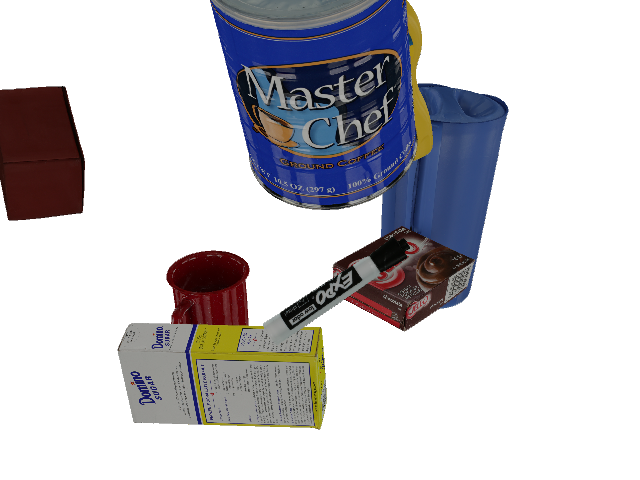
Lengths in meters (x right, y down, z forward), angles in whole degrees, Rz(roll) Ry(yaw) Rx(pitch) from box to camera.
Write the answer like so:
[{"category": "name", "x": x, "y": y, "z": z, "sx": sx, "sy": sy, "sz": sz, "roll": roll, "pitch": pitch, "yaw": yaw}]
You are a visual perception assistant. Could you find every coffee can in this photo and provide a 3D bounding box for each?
[{"category": "coffee can", "x": -0.001, "y": -0.100, "z": 0.586, "sx": 0.103, "sy": 0.102, "sz": 0.140, "roll": 0, "pitch": -38, "yaw": 9}]

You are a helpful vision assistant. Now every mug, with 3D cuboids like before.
[{"category": "mug", "x": -0.130, "y": 0.075, "z": 1.204, "sx": 0.093, "sy": 0.081, "sz": 0.117, "roll": 12, "pitch": 33, "yaw": 23}]

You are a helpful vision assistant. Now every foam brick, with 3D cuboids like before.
[{"category": "foam brick", "x": -0.191, "y": -0.059, "z": 0.718, "sx": 0.051, "sy": 0.078, "sz": 0.053, "roll": -7, "pitch": -42, "yaw": -20}]

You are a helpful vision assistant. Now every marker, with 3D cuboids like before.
[{"category": "marker", "x": 0.013, "y": 0.035, "z": 0.777, "sx": 0.121, "sy": 0.020, "sz": 0.020, "roll": -34, "pitch": -1, "yaw": 1}]

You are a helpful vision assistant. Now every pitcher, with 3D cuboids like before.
[{"category": "pitcher", "x": 0.125, "y": -0.045, "z": 1.204, "sx": 0.149, "sy": 0.243, "sz": 0.145, "roll": -6, "pitch": 27, "yaw": -19}]

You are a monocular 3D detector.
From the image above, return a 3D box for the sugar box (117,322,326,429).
[{"category": "sugar box", "x": -0.085, "y": 0.121, "z": 0.954, "sx": 0.176, "sy": 0.093, "sz": 0.048, "roll": 3, "pitch": 36, "yaw": 9}]

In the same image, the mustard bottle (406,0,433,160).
[{"category": "mustard bottle", "x": 0.037, "y": -0.151, "z": 0.876, "sx": 0.096, "sy": 0.191, "sz": 0.058, "roll": -8, "pitch": 35, "yaw": 3}]

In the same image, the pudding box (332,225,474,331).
[{"category": "pudding box", "x": 0.079, "y": 0.034, "z": 1.020, "sx": 0.090, "sy": 0.039, "sz": 0.113, "roll": 27, "pitch": 35, "yaw": 31}]
